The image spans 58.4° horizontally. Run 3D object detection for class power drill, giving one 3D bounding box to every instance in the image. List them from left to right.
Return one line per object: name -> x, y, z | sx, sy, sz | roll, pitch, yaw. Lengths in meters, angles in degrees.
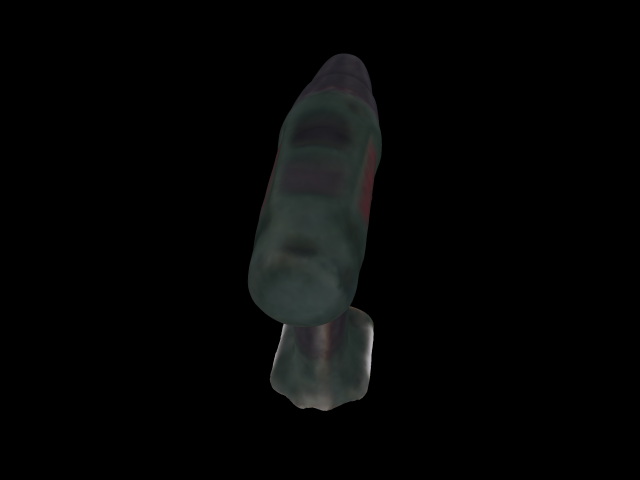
power drill -> 0.004, 0.001, 0.400 | 0.075, 0.208, 0.229 | 3, 33, 6
